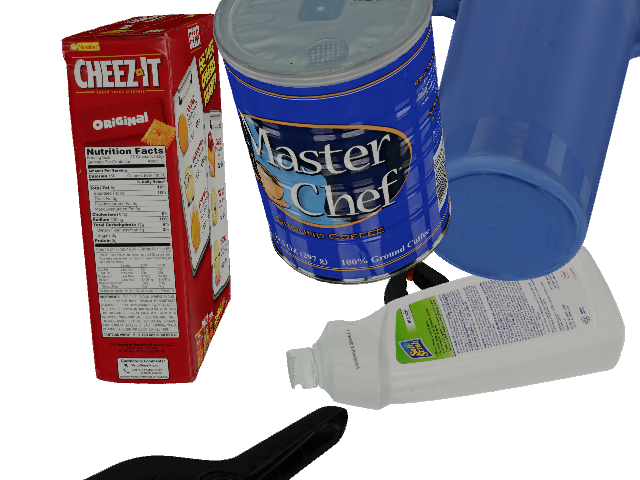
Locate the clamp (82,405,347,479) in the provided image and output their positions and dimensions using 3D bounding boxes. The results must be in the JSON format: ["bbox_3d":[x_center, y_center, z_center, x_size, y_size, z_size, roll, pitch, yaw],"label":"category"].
[{"bbox_3d":[-0.051,0.139,0.573,0.209,0.036,0.165,0,19,-13],"label":"clamp"}]

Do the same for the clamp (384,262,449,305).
[{"bbox_3d":[0.125,0.083,1.145,0.120,0.171,0.039,4,-44,-9],"label":"clamp"}]

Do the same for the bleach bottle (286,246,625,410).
[{"bbox_3d":[0.098,0.072,0.823,0.250,0.102,0.068,-9,-43,-7],"label":"bleach bottle"}]

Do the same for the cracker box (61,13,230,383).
[{"bbox_3d":[-0.108,-0.035,0.700,0.072,0.214,0.164,-1,15,4],"label":"cracker box"}]

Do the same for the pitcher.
[{"bbox_3d":[0.128,-0.095,0.724,0.149,0.242,0.145,-23,-57,40],"label":"pitcher"}]

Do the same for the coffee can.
[{"bbox_3d":[0.011,-0.061,0.541,0.103,0.102,0.140,0,-43,12],"label":"coffee can"}]
